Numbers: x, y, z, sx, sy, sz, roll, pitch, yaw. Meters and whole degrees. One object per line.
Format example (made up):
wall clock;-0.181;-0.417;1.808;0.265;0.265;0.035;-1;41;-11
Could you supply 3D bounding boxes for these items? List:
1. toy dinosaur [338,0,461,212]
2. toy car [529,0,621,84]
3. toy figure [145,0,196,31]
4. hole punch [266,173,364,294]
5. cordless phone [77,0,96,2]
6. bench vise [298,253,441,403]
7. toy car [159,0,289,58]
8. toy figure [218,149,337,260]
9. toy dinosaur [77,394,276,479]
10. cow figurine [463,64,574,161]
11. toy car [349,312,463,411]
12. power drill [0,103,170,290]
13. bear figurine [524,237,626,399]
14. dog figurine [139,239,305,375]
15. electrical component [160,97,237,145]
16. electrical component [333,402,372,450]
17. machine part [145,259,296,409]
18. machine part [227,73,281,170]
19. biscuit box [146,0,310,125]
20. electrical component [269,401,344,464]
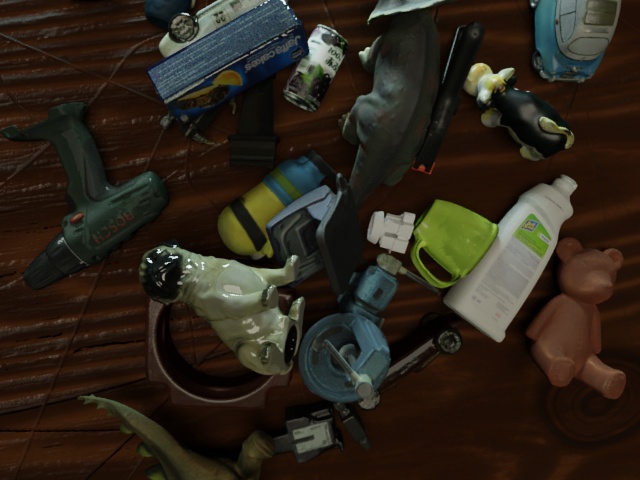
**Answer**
toy dinosaur;0.095;-0.182;0.685;0.131;0.192;0.404;8;94;-1
toy car;0.353;-0.301;0.732;0.109;0.103;0.161;4;94;-3
toy figure;-0.191;-0.361;0.716;0.058;0.064;0.154;18;91;30
hole punch;-0.001;-0.002;0.707;0.092;0.116;0.142;0;127;29
cordless phone;-0.292;-0.382;0.646;0.089;0.184;0.146;1;96;-8
bench vise;0.054;0.125;0.689;0.129;0.241;0.223;42;94;-7
toy car;-0.122;-0.295;0.719;0.202;0.073;0.056;-30;93;0
toy figure;-0.062;-0.052;0.745;0.089;0.082;0.180;43;94;-10
toy dinosaur;-0.138;0.361;0.747;0.198;0.105;0.471;-36;96;22
cow figurine;0.270;-0.180;0.742;0.167;0.098;0.068;38;99;-6
toy car;0.122;0.174;0.775;0.202;0.089;0.053;-34;97;-1
power drill;-0.341;-0.066;0.728;0.232;0.086;0.207;-27;93;-2
bear figurine;0.378;0.103;0.765;0.120;0.132;0.195;18;101;-10
dog figurine;-0.126;0.089;0.675;0.191;0.121;0.172;5;106;17
electrical component;-0.164;-0.181;0.746;0.078;0.045;0.102;33;91;22
electrical component;0.045;0.261;0.790;0.021;0.063;0.094;-33;106;1
machine part;-0.136;0.127;0.757;0.201;0.087;0.201;2;94;-4
machine part;-0.087;-0.166;0.737;0.084;0.039;0.138;6;86;23
biscuit box;-0.115;-0.230;0.693;0.203;0.059;0.063;-30;70;-2
electrical component;-0.028;0.288;0.797;0.119;0.048;0.074;-18;96;-1
